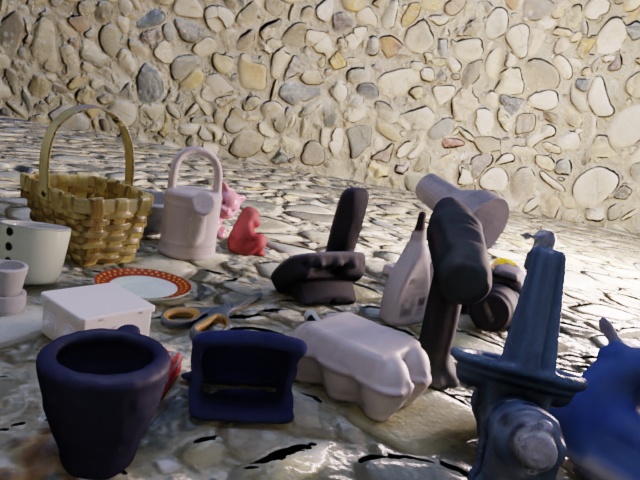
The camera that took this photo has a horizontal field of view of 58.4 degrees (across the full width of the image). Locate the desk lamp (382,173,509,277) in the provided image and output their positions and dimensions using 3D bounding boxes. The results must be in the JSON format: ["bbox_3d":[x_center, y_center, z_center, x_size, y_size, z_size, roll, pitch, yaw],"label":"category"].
[{"bbox_3d":[0.230,-0.008,1.065,0.118,0.213,0.202,0,16,-38],"label":"desk lamp"}]

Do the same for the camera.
[{"bbox_3d":[0.274,0.089,0.927,0.142,0.101,0.137,16,14,26],"label":"camera"}]

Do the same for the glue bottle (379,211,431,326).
[{"bbox_3d":[0.138,0.042,0.860,0.078,0.173,0.037,0,16,-38],"label":"glue bottle"}]

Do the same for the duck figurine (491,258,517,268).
[{"bbox_3d":[0.344,0.077,1.071,0.104,0.086,0.078,15,13,20],"label":"duck figurine"}]

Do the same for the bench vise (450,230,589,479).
[{"bbox_3d":[0.187,0.109,0.487,0.121,0.220,0.207,8,12,-8],"label":"bench vise"}]

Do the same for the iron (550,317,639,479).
[{"bbox_3d":[0.337,0.174,0.498,0.119,0.141,0.257,-1,17,-42],"label":"iron"}]

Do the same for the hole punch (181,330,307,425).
[{"bbox_3d":[-0.074,0.115,0.551,0.109,0.091,0.101,7,13,-14],"label":"hole punch"}]

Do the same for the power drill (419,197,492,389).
[{"bbox_3d":[0.150,0.061,0.700,0.075,0.208,0.229,10,12,1],"label":"power drill"}]

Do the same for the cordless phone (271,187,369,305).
[{"bbox_3d":[0.008,0.003,0.901,0.148,0.185,0.093,-1,16,-41],"label":"cordless phone"}]

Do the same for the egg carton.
[{"bbox_3d":[0.042,0.131,0.620,0.149,0.069,0.107,18,15,32],"label":"egg carton"}]

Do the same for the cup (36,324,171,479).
[{"bbox_3d":[-0.163,0.122,0.437,0.092,0.095,0.117,9,12,-6],"label":"cup"}]

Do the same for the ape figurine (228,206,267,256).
[{"bbox_3d":[-0.138,-0.019,1.102,0.076,0.092,0.077,4,14,-27],"label":"ape figurine"}]

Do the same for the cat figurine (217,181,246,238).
[{"bbox_3d":[-0.223,-0.070,1.201,0.128,0.118,0.067,8,12,-8],"label":"cat figurine"}]

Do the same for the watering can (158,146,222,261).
[{"bbox_3d":[-0.219,-0.066,1.009,0.101,0.194,0.172,-3,18,-45],"label":"watering can"}]

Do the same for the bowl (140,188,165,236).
[{"bbox_3d":[-0.345,-0.051,1.119,0.167,0.075,0.167,10,12,-2],"label":"bowl"}]
